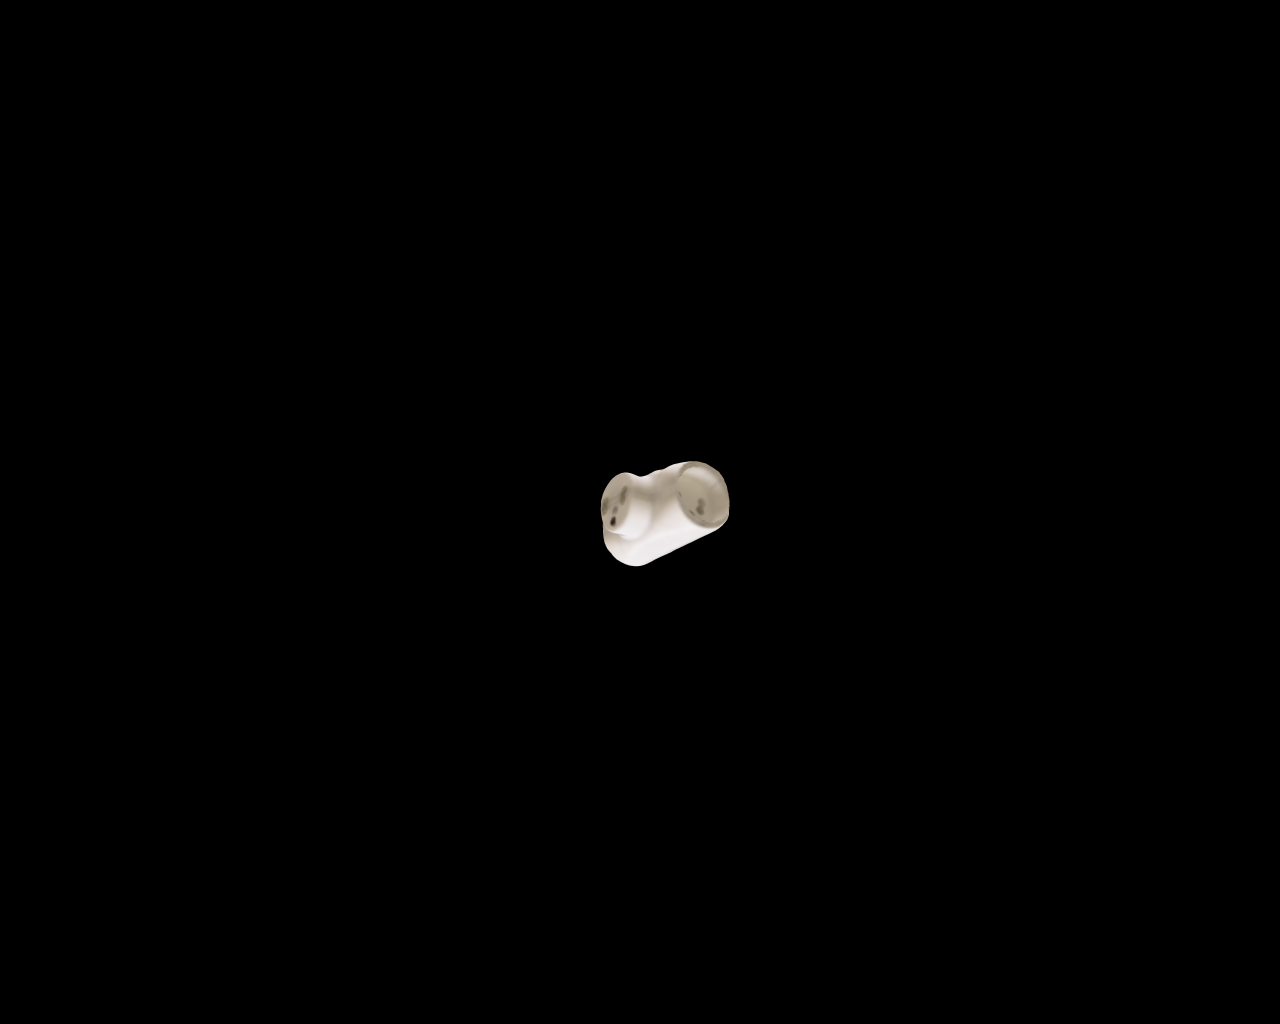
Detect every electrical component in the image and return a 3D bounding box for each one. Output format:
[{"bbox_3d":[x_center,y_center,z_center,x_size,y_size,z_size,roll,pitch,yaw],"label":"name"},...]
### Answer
[{"bbox_3d":[0.001,-0.003,0.650,0.079,0.044,0.077,17,-29,-32],"label":"electrical component"}]
